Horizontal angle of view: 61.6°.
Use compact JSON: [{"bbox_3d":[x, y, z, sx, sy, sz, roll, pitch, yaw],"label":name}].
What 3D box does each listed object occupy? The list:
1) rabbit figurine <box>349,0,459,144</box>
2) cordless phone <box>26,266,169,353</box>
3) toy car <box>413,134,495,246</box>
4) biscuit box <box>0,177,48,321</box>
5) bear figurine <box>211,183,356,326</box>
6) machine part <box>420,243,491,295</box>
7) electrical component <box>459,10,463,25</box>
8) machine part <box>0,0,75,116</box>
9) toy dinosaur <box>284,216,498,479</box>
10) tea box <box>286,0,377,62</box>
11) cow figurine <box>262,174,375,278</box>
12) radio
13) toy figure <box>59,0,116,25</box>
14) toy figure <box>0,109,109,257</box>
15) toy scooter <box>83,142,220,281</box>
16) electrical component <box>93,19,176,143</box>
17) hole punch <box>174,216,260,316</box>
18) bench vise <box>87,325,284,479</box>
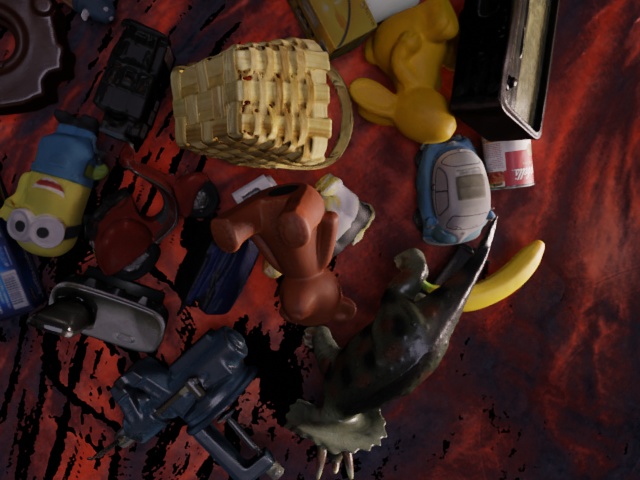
[{"bbox_3d":[0.121,-0.206,0.706,0.162,0.122,0.173,-13,79,10],"label":"rabbit figurine"},{"bbox_3d":[-0.259,0.096,0.644,0.146,0.184,0.088,22,87,-11],"label":"cordless phone"},{"bbox_3d":[0.195,-0.068,0.756,0.109,0.103,0.161,-6,98,-11],"label":"toy car"},{"bbox_3d":[-0.411,-0.001,0.669,0.059,0.063,0.202,-18,98,-9],"label":"biscuit box"},{"bbox_3d":[-0.033,0.037,0.637,0.120,0.132,0.195,-1,114,21],"label":"bear figurine"},{"bbox_3d":[0.189,0.066,0.799,0.084,0.039,0.139,40,89,-7],"label":"machine part"},{"bbox_3d":[0.229,-0.273,0.772,0.078,0.045,0.102,15,92,-13],"label":"electrical component"},{"bbox_3d":[-0.395,-0.239,0.654,0.179,0.056,0.179,-1,96,-9],"label":"machine part"},{"bbox_3d":[0.087,0.145,0.680,0.131,0.192,0.404,28,119,-23],"label":"toy dinosaur"},{"bbox_3d":[-0.002,-0.326,0.698,0.068,0.098,0.169,-30,101,-7],"label":"tea box"},{"bbox_3d":[-0.003,-0.002,0.744,0.098,0.068,0.167,39,88,-17],"label":"cow figurine"},{"bbox_3d":[0.238,-0.251,0.682,0.131,0.073,0.229,13,84,-47],"label":"radio"},{"bbox_3d":[-0.311,-0.331,0.662,0.064,0.058,0.154,-37,105,0],"label":"toy figure"},{"bbox_3d":[-0.321,-0.066,0.671,0.082,0.089,0.180,13,82,19],"label":"toy figure"},{"bbox_3d":[-0.230,-0.042,0.681,0.184,0.075,0.135,-43,122,-5],"label":"toy scooter"},{"bbox_3d":[-0.228,-0.186,0.660,0.058,0.115,0.134,20,89,-10],"label":"electrical component"},{"bbox_3d":[-0.127,0.038,0.703,0.092,0.116,0.142,29,90,-20],"label":"hole punch"},{"bbox_3d":[-0.152,0.240,0.710,0.223,0.129,0.240,-42,94,-6],"label":"bench vise"}]
